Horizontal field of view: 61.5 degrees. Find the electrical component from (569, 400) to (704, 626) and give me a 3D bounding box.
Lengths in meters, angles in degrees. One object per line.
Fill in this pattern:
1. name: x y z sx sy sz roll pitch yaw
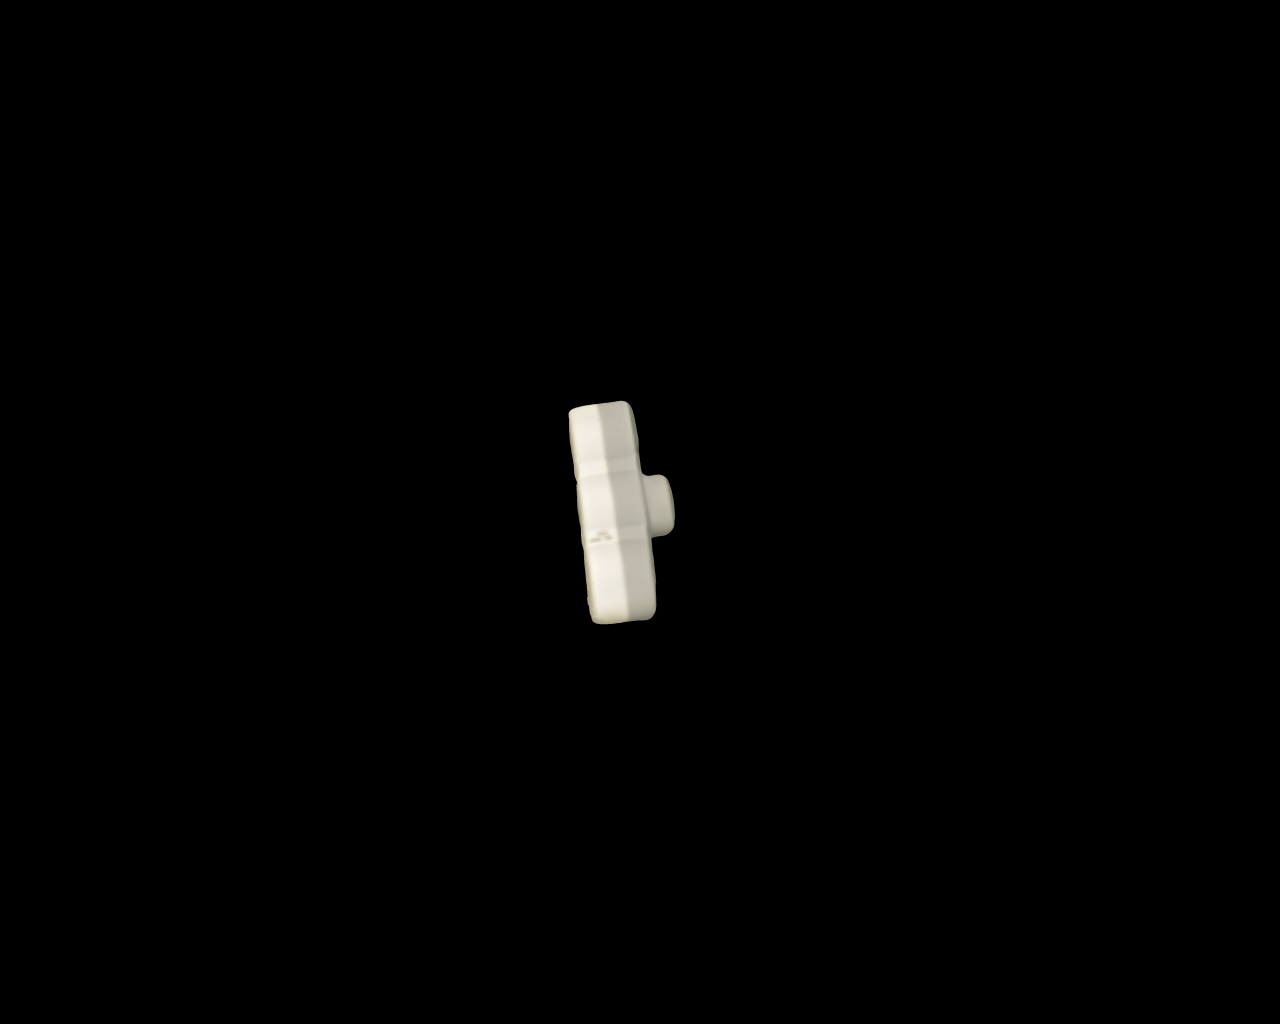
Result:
1. electrical component: 0.001 -0.003 0.650 0.074 0.138 0.052 -7 -20 -2
